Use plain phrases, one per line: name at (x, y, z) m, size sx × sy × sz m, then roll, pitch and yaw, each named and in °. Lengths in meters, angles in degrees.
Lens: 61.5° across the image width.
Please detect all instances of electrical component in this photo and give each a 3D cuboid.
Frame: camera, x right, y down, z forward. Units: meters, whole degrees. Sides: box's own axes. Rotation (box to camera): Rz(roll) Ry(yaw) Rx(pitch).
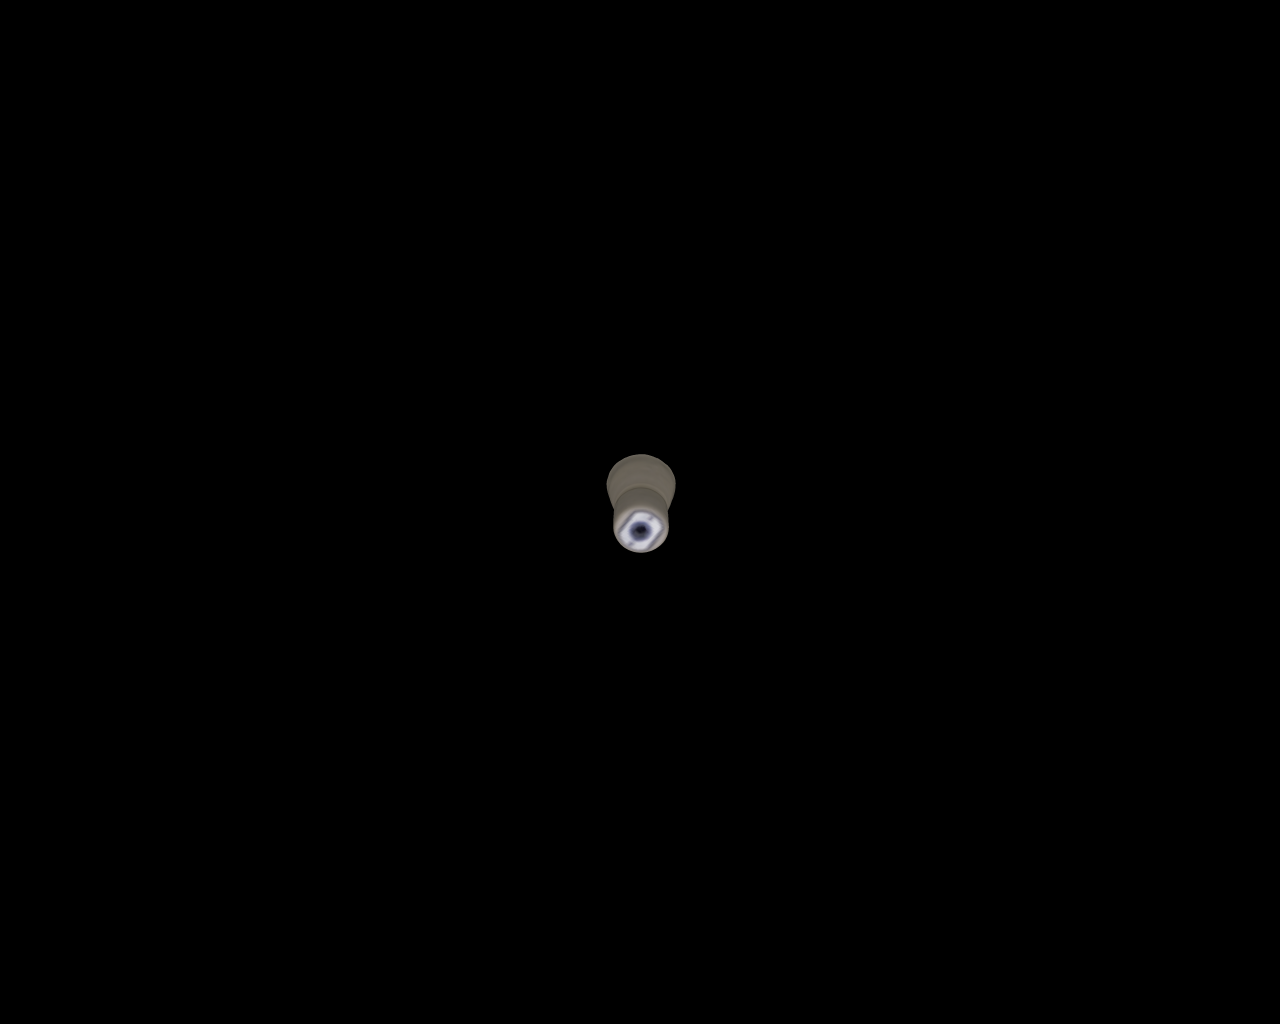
electrical component at (0.001, -0.003, 0.650) m, size 0.044 × 0.044 × 0.065 m, roll 0°, pitch 27°, yaw 0°
